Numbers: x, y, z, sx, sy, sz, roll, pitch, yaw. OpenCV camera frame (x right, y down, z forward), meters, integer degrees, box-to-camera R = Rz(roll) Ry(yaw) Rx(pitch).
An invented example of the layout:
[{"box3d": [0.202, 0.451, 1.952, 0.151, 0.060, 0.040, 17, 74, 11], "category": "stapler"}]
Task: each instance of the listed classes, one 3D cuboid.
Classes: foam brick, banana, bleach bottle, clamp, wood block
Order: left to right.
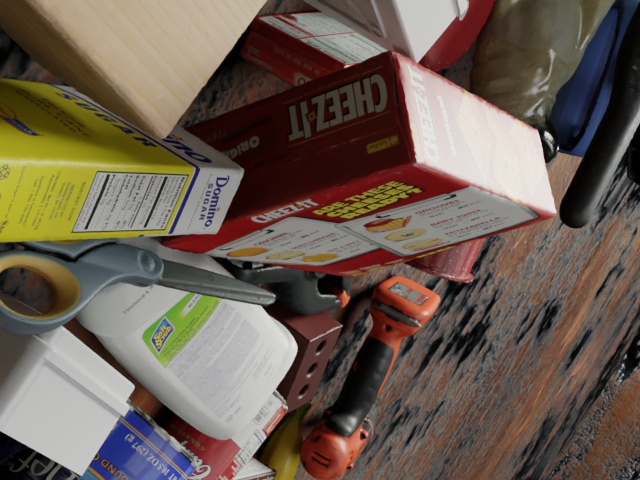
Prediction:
[{"box3d": [-0.107, -0.135, 0.410, 0.091, 0.090, 0.206, -54, 155, -7], "category": "wood block"}, {"box3d": [-0.091, 0.044, 0.684, 0.102, 0.068, 0.250, -54, 153, -16], "category": "bleach bottle"}, {"box3d": [-0.043, 0.246, 1.037, 0.069, 0.037, 0.198, -28, 142, -46], "category": "banana"}, {"box3d": [-0.026, 0.093, 0.871, 0.052, 0.051, 0.078, -18, 134, -55], "category": "foam brick"}, {"box3d": [-0.005, 0.001, 0.819, 0.120, 0.039, 0.171, -53, 154, -3], "category": "clamp"}, {"box3d": [0.255, -0.117, 0.842, 0.164, 0.036, 0.210, -15, 123, -55], "category": "clamp"}]

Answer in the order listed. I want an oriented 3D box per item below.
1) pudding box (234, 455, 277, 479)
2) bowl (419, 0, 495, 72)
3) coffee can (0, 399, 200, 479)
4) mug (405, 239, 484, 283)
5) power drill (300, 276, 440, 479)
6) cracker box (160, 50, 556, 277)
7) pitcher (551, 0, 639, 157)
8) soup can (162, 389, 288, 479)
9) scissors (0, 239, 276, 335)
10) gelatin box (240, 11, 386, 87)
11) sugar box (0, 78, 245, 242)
[{"box3d": [-0.096, 0.235, 0.923, 0.113, 0.039, 0.090, 4, 116, -62], "category": "pudding box"}, {"box3d": [0.079, -0.172, 0.749, 0.161, 0.055, 0.162, -42, 152, -30], "category": "bowl"}, {"box3d": [-0.157, 0.160, 0.646, 0.140, 0.103, 0.103, -50, 154, -16], "category": "coffee can"}, {"box3d": [0.097, -0.021, 0.938, 0.117, 0.093, 0.081, 15, 104, -26], "category": "mug"}, {"box3d": [0.052, 0.130, 1.031, 0.188, 0.057, 0.184, -67, 170, 11], "category": "power drill"}, {"box3d": [0.028, -0.036, 0.650, 0.213, 0.164, 0.072, 13, 64, -58], "category": "cracker box"}, {"box3d": [0.244, -0.197, 0.928, 0.144, 0.149, 0.243, -16, 131, -43], "category": "pitcher"}, {"box3d": [-0.081, 0.147, 0.814, 0.102, 0.069, 0.068, -50, 154, -17], "category": "soup can"}, {"box3d": [-0.100, 0.027, 0.548, 0.201, 0.096, 0.016, 31, 133, -32], "category": "scissors"}, {"box3d": [0.006, -0.113, 0.662, 0.089, 0.073, 0.030, -21, 137, -53], "category": "gelatin box"}, {"box3d": [-0.122, -0.039, 0.491, 0.175, 0.093, 0.048, -9, 127, -60], "category": "sugar box"}]
